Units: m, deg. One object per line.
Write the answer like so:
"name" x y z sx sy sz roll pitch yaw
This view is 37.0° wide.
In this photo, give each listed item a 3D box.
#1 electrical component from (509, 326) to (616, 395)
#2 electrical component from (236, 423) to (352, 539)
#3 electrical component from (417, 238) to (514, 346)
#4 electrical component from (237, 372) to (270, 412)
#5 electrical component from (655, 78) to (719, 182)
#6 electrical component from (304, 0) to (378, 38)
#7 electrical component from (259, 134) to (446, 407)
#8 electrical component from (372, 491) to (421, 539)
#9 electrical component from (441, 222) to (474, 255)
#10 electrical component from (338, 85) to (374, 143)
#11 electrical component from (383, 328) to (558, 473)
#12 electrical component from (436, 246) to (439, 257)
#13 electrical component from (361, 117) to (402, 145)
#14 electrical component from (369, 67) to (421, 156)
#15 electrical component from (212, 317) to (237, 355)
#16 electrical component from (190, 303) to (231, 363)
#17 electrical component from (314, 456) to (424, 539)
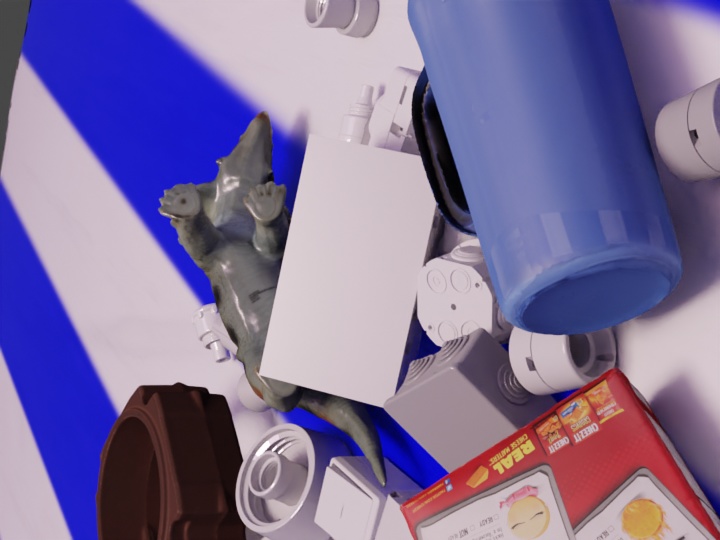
"electrical component" 0.134 0.053 0.704 0.047 0.055 0.055 -17 71 52
"electrical component" -0.064 0.189 0.956 0.108 0.060 0.108 -25 49 34
"electrical component" 0.083 0.020 0.774 0.080 0.051 0.080 18 117 40
"electrical component" -0.089 0.113 1.056 0.055 0.045 0.045 -30 61 52
"electrical component" 0.203 -0.080 0.615 0.047 0.055 0.055 -18 70 59
"electrical component" -0.017 -0.239 0.989 0.045 0.055 0.045 -14 73 56
"electrical component" 0.000 0.000 0.826 0.105 0.060 0.186 13 94 14
"electrical component" 0.067 0.209 0.762 0.113 0.078 0.057 32 109 55
"electrical component" 0.078 -0.015 0.822 0.035 0.035 0.061 39 120 53
"electrical component" 0.001 -0.135 0.962 0.035 0.035 0.061 18 98 57
"electrical component" 0.080 0.096 0.749 0.100 0.100 0.048 -38 10 49
"electrical component" 0.022 -0.018 0.900 0.077 0.044 0.079 -48 47 43
"electrical component" 0.016 -0.102 0.934 0.035 0.035 0.061 47 126 50
"electrical component" 0.044 -0.114 0.877 0.056 0.050 0.089 43 121 52
"electrical component" -0.122 0.067 1.118 0.081 0.043 0.043 24 105 57
"electrical component" -0.156 0.069 1.171 0.048 0.048 0.062 -40 59 48
"electrical component" 0.011 0.197 0.868 0.096 0.061 0.061 30 110 56
